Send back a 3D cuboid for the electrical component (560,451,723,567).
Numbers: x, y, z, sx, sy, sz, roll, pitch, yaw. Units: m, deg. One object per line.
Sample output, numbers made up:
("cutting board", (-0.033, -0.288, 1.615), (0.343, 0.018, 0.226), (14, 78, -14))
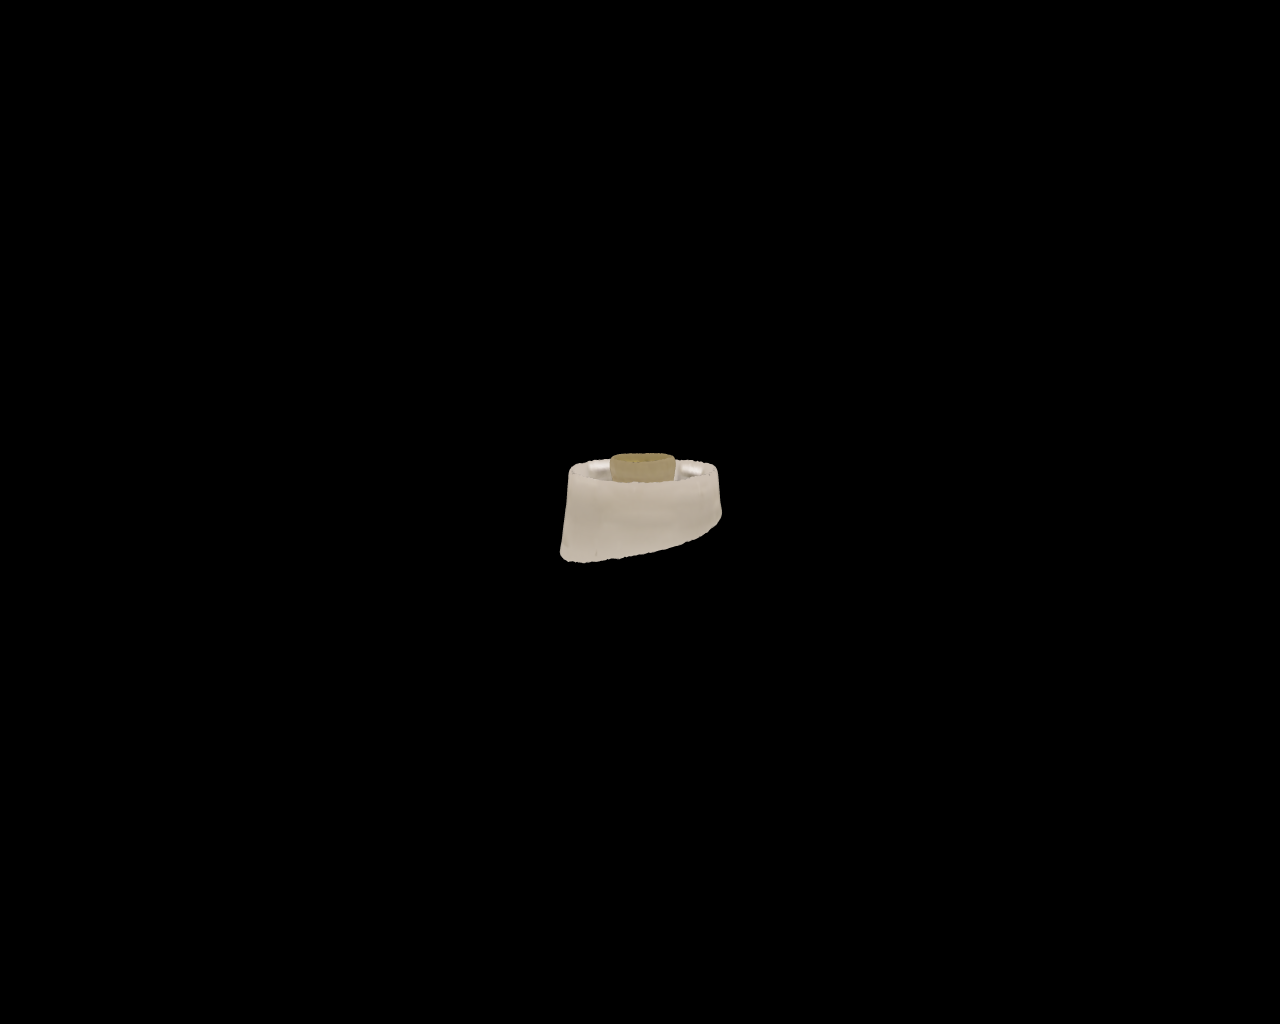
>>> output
("electrical component", (0.001, -0.003, 0.650), (0.099, 0.064, 0.099), (0, 12, 0))
